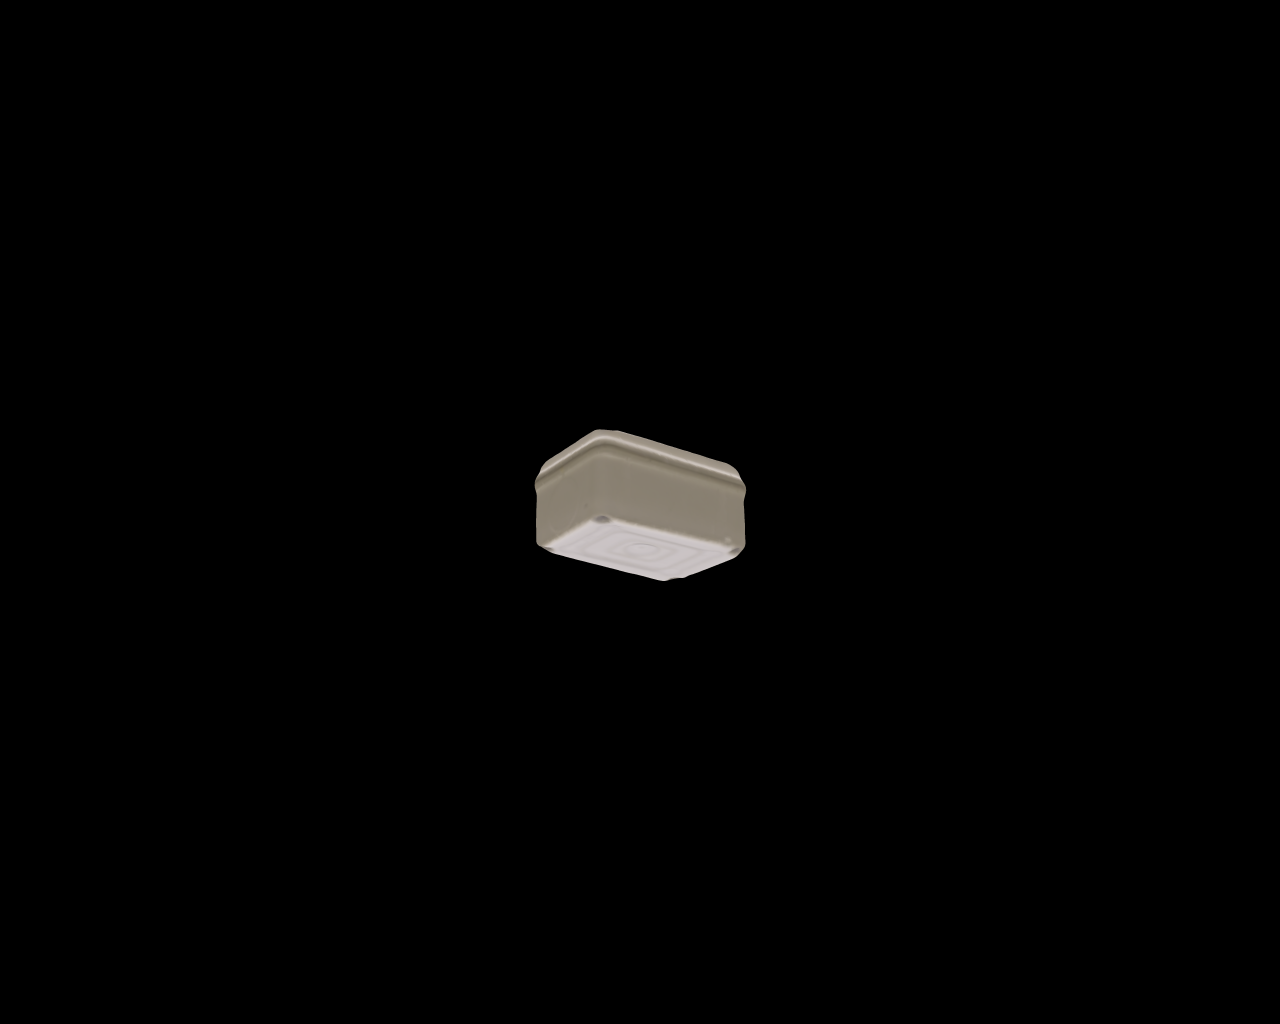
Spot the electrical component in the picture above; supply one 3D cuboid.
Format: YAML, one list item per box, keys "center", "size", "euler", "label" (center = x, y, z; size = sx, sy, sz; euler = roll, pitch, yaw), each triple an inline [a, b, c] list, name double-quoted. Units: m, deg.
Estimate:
- center: [0.001, -0.003, 0.650]
  size: [0.113, 0.057, 0.078]
  euler: [16, -27, -34]
  label: "electrical component"
